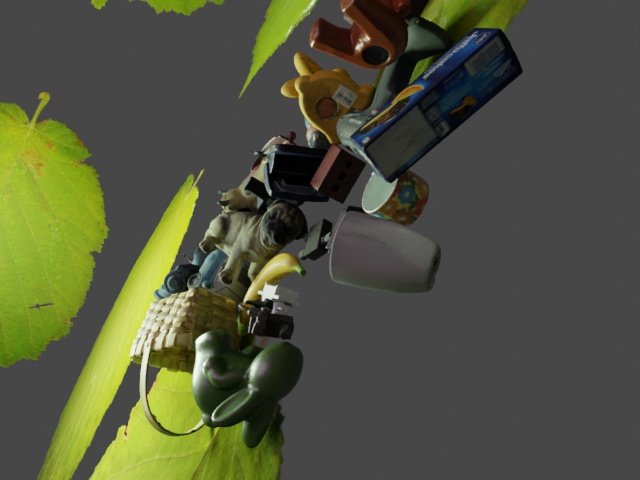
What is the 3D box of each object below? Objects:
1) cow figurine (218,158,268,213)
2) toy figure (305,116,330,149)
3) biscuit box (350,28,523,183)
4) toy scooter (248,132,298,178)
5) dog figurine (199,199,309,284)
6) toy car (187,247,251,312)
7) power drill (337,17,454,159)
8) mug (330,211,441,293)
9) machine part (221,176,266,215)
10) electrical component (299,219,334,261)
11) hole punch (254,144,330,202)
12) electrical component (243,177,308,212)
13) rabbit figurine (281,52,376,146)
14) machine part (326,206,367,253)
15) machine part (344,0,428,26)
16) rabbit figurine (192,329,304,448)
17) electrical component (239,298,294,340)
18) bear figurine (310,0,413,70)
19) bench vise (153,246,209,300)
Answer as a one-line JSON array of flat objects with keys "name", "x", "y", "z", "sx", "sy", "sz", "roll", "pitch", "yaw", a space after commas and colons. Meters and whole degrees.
[{"name": "cow figurine", "x": -0.120, "y": -0.097, "z": 1.077, "sx": 0.195, "sy": 0.127, "sz": 0.086, "roll": -51, "pitch": 23, "yaw": 22}, {"name": "toy figure", "x": -0.001, "y": -0.215, "z": 1.040, "sx": 0.058, "sy": 0.064, "sz": 0.154, "roll": -14, "pitch": 47, "yaw": 11}, {"name": "biscuit box", "x": 0.133, "y": -0.158, "z": 0.628, "sx": 0.203, "sy": 0.059, "sz": 0.063, "roll": -40, "pitch": 25, "yaw": 4}, {"name": "toy scooter", "x": -0.099, "y": -0.165, "z": 1.175, "sx": 0.135, "sy": 0.075, "sz": 0.184, "roll": -43, "pitch": 26, "yaw": 38}, {"name": "dog figurine", "x": -0.116, "y": -0.029, "z": 0.982, "sx": 0.190, "sy": 0.121, "sz": 0.172, "roll": -47, "pitch": 69, "yaw": 27}, {"name": "toy car", "x": -0.181, "y": 0.080, "z": 1.071, "sx": 0.103, "sy": 0.109, "sz": 0.161, "roll": 5, "pitch": 56, "yaw": 39}, {"name": "power drill", "x": 0.116, "y": -0.208, "z": 0.782, "sx": 0.232, "sy": 0.086, "sz": 0.207, "roll": 19, "pitch": 89, "yaw": 67}, {"name": "mug", "x": 0.076, "y": 0.025, "z": 0.589, "sx": 0.107, "sy": 0.109, "sz": 0.081, "roll": 14, "pitch": 64, "yaw": 22}, {"name": "machine part", "x": -0.180, "y": -0.063, "z": 1.255, "sx": 0.179, "sy": 0.056, "sz": 0.179, "roll": -46, "pitch": 28, "yaw": 33}, {"name": "electrical component", "x": -0.002, "y": -0.003, "z": 0.864, "sx": 0.094, "sy": 0.021, "sz": 0.063, "roll": -34, "pitch": 36, "yaw": 50}, {"name": "hole punch", "x": -0.041, "y": -0.115, "z": 0.940, "sx": 0.116, "sy": 0.142, "sz": 0.092, "roll": -160, "pitch": 72, "yaw": -75}, {"name": "electrical component", "x": -0.088, "y": -0.088, "z": 1.010, "sx": 0.074, "sy": 0.119, "sz": 0.048, "roll": -53, "pitch": 25, "yaw": 27}, {"name": "rabbit figurine", "x": 0.012, "y": -0.264, "z": 0.984, "sx": 0.173, "sy": 0.162, "sz": 0.121, "roll": -69, "pitch": 4, "yaw": -61}, {"name": "machine part", "x": 0.050, "y": -0.009, "z": 0.745, "sx": 0.084, "sy": 0.039, "sz": 0.139, "roll": -58, "pitch": 22, "yaw": -3}, {"name": "machine part", "x": 0.138, "y": -0.479, "z": 0.996, "sx": 0.201, "sy": 0.087, "sz": 0.202, "roll": -59, "pitch": 22, "yaw": 11}, {"name": "rabbit figurine", "x": -0.103, "y": 0.195, "z": 0.753, "sx": 0.170, "sy": 0.121, "sz": 0.159, "roll": -23, "pitch": 37, "yaw": 36}, {"name": "electrical component", "x": -0.075, "y": 0.113, "z": 0.774, "sx": 0.102, "sy": 0.078, "sz": 0.045, "roll": -21, "pitch": -62, "yaw": -86}, {"name": "bear figurine", "x": 0.076, "y": -0.341, "z": 0.742, "sx": 0.120, "sy": 0.132, "sz": 0.196, "roll": -20, "pitch": 56, "yaw": 56}, {"name": "bench vise", "x": -0.290, "y": 0.134, "z": 1.168, "sx": 0.223, "sy": 0.129, "sz": 0.240, "roll": -84, "pitch": 14, "yaw": -85}]
